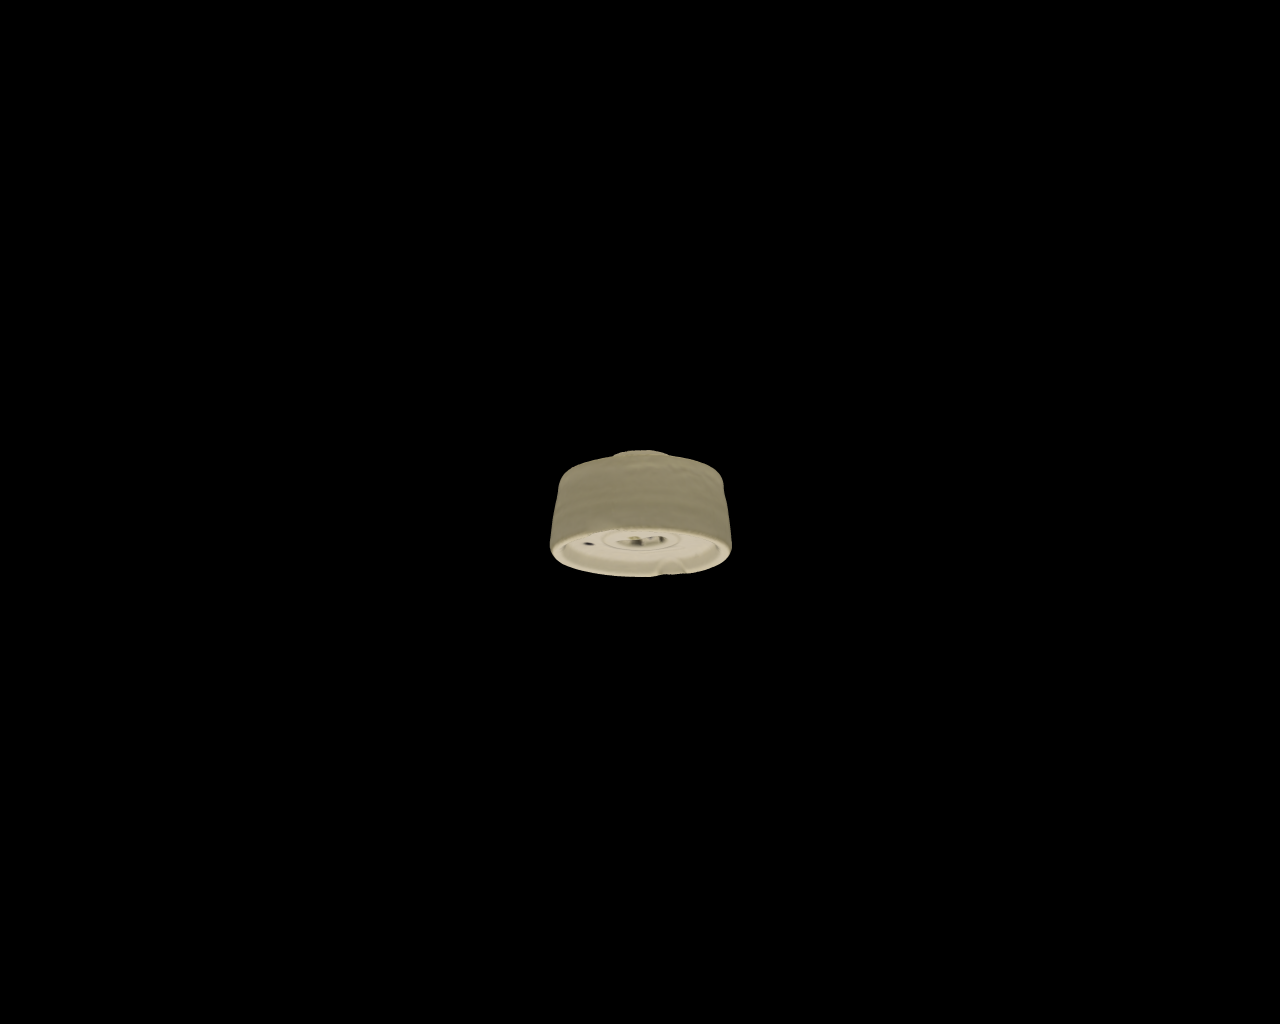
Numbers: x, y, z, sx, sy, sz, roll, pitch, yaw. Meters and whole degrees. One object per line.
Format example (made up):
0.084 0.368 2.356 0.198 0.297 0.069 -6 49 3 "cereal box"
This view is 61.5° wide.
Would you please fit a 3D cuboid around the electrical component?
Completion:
0.001 -0.003 0.650 0.108 0.060 0.108 0 -18 0 "electrical component"
